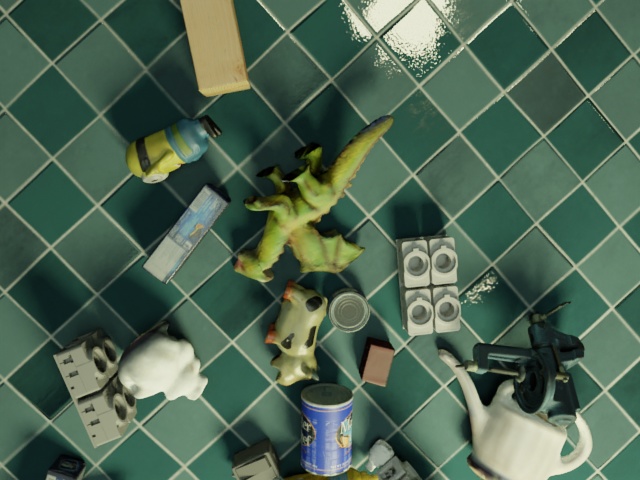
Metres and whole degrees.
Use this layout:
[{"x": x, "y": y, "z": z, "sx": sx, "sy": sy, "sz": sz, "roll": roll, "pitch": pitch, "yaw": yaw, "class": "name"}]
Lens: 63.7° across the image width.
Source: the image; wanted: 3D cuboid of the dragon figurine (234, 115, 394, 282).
[{"x": 0.003, "y": -0.050, "z": 1.003, "sx": 0.410, "sy": 0.124, "sz": 0.239, "roll": -27, "pitch": 113, "yaw": 1, "class": "dragon figurine"}]

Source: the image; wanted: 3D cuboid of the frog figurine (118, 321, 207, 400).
[{"x": -0.296, "y": 0.250, "z": 0.979, "sx": 0.139, "sy": 0.121, "sz": 0.160, "roll": -41, "pitch": 85, "yaw": -18, "class": "frog figurine"}]

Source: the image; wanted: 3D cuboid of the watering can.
[{"x": 0.366, "y": 0.379, "z": 1.046, "sx": 0.348, "sy": 0.104, "sz": 0.224, "roll": 25, "pitch": 90, "yaw": 6, "class": "watering can"}]
